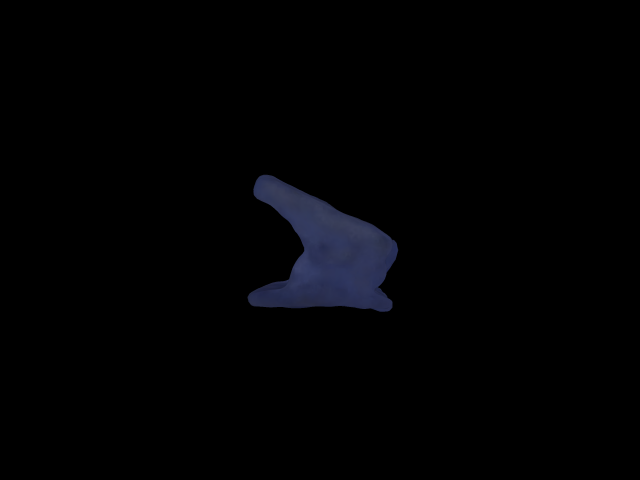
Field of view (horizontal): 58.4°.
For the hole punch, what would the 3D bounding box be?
[{"bbox_3d":[0.004,0.001,0.400,0.101,0.091,0.109,0,0,0],"label":"hole punch"}]
